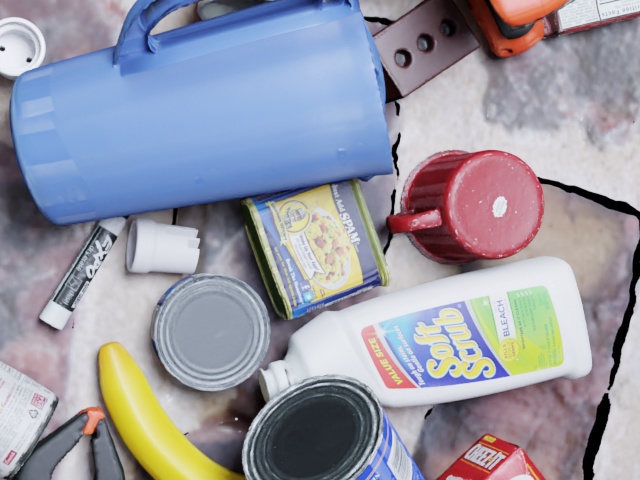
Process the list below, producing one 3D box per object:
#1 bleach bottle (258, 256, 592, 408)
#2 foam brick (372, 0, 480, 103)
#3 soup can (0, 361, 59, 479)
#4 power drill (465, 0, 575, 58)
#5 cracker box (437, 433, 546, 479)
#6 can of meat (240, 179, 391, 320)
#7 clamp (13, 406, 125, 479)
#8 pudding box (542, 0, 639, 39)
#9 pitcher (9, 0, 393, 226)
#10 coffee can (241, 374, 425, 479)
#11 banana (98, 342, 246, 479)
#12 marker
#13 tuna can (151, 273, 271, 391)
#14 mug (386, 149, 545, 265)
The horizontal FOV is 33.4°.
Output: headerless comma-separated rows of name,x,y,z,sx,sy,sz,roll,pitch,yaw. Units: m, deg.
bleach bottle,0.078,0.086,0.810,0.250,0.068,0.102,-14,96,-16
foam brick,0.073,-0.148,0.820,0.078,0.051,0.053,-36,99,-12
soup can,-0.240,0.110,0.731,0.102,0.069,0.068,34,82,-13
power drill,0.119,-0.219,0.765,0.057,0.187,0.184,-28,98,8
cracker box,0.113,0.284,0.823,0.213,0.072,0.164,-39,100,-12
can of meat,-0.005,0.001,0.798,0.084,0.057,0.102,-21,96,-12
clamp,-0.196,0.201,0.758,0.120,0.039,0.171,11,84,-21
pudding box,0.214,-0.228,0.865,0.090,0.039,0.113,-15,96,-15
pitcher,-0.078,-0.093,0.712,0.243,0.145,0.149,-12,90,2
coffee can,0.021,0.177,0.747,0.102,0.103,0.140,-39,129,-12
banana,-0.095,0.156,0.788,0.197,0.037,0.069,37,62,-14
marker,-0.164,0.009,0.775,0.020,0.020,0.121,32,82,-13
tuna can,-0.082,0.067,0.790,0.086,0.034,0.086,0,90,-15
mug,0.107,-0.024,0.814,0.117,0.082,0.093,-11,93,-15
